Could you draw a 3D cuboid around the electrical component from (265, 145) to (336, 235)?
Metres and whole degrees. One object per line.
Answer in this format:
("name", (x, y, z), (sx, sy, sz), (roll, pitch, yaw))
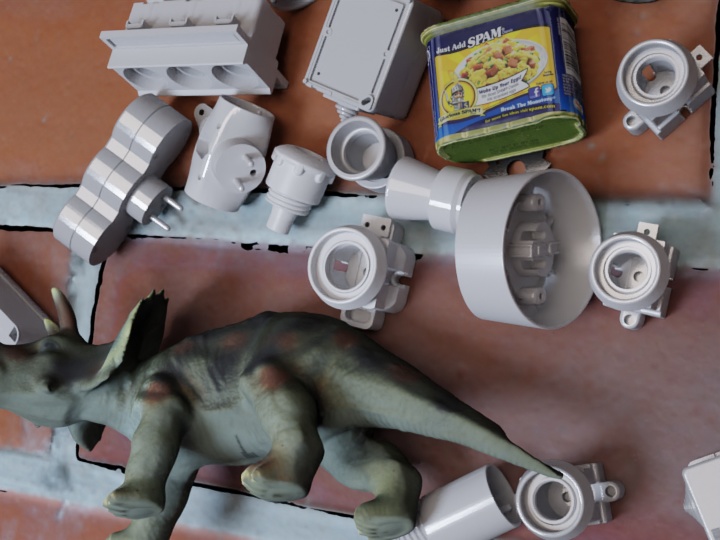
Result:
("electrical component", (-0.049, -0.057, 0.779), (0.048, 0.048, 0.062), (30, 104, 26))

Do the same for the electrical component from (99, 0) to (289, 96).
("electrical component", (-0.122, -0.170, 0.814), (0.121, 0.079, 0.063), (4, 70, 26))

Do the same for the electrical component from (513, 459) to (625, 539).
("electrical component", (0.124, 0.140, 0.661), (0.066, 0.055, 0.048), (-13, 78, 24))

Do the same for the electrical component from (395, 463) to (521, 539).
("electrical component", (0.059, 0.162, 0.697), (0.081, 0.043, 0.043), (-31, 71, 20))

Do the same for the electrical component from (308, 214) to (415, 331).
("electrical component", (0.000, 0.000, 0.740), (0.058, 0.057, 0.078), (12, 89, 27))

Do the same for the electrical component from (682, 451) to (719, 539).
("electrical component", (0.240, 0.138, 0.608), (0.100, 0.048, 0.099), (-25, 73, 21))

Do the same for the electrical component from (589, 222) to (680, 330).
("electrical component", (0.168, 0.002, 0.658), (0.048, 0.055, 0.066), (12, 89, 27))

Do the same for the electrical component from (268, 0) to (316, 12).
("electrical component", (-0.053, -0.226, 0.798), (0.055, 0.055, 0.047), (-31, 75, 19))

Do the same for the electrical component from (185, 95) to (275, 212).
("electrical component", (-0.091, -0.080, 0.784), (0.077, 0.043, 0.079), (-67, 26, 14))

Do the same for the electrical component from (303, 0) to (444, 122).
("electrical component", (0.009, -0.148, 0.756), (0.062, 0.061, 0.096), (27, 103, 27))

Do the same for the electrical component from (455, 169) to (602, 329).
("electrical component", (0.103, -0.013, 0.671), (0.064, 0.099, 0.099), (1, 84, 32))

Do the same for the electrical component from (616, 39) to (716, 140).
("electrical component", (0.186, -0.114, 0.664), (0.066, 0.055, 0.048), (-43, 67, 15))

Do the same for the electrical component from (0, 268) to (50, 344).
("electrical component", (-0.307, 0.050, 0.883), (0.113, 0.057, 0.078), (40, 101, 25))

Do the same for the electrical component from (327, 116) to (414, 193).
("electrical component", (0.009, -0.079, 0.747), (0.045, 0.055, 0.045), (-4, 82, 26))

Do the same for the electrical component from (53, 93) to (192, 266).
("electrical component", (-0.171, -0.060, 0.835), (0.074, 0.052, 0.138), (36, 100, 7))

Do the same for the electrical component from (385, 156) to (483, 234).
("electrical component", (0.051, -0.050, 0.728), (0.055, 0.045, 0.045), (15, 90, 27))
